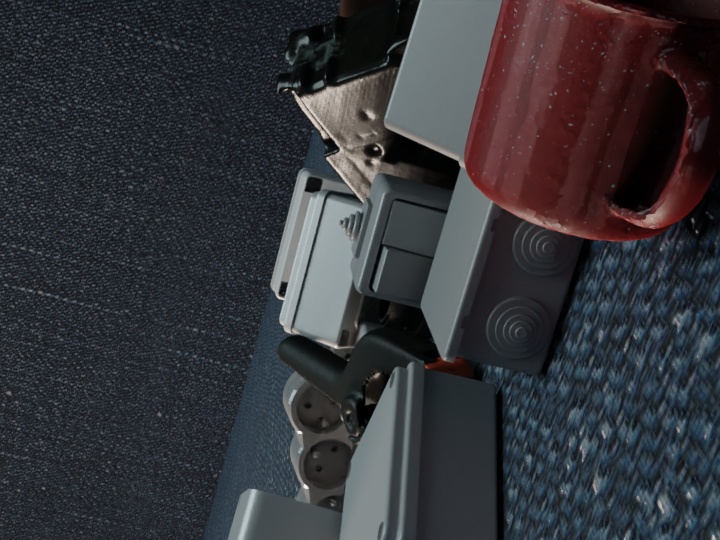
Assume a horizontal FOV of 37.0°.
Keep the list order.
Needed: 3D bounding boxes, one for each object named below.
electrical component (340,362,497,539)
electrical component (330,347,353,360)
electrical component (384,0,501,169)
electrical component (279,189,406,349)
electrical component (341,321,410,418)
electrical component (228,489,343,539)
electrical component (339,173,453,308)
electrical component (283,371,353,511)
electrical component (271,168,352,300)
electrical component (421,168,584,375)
[{"bbox_3d":[0.029,0.123,0.557,0.108,0.056,0.108,111,169,-45],"label":"electrical component"},{"bbox_3d":[-0.013,0.104,0.892,0.078,0.058,0.057,-100,22,-44],"label":"electrical component"},{"bbox_3d":[0.072,-0.104,0.464,0.109,0.056,0.108,-16,-51,-55],"label":"electrical component"},{"bbox_3d":[0.000,0.000,0.817,0.109,0.056,0.108,2,-75,-61],"label":"electrical component"},{"bbox_3d":[0.017,0.081,0.750,0.076,0.047,0.065,-104,29,-76],"label":"electrical component"},{"bbox_3d":[-0.024,0.174,0.637,0.078,0.113,0.057,126,159,-71],"label":"electrical component"},{"bbox_3d":[0.035,-0.013,0.602,0.061,0.096,0.061,-105,30,-75],"label":"electrical component"},{"bbox_3d":[-0.029,0.140,0.833,0.074,0.052,0.138,-145,48,-78],"label":"electrical component"},{"bbox_3d":[-0.009,-0.019,0.901,0.056,0.109,0.108,-131,55,-78],"label":"electrical component"},{"bbox_3d":[0.069,-0.005,0.521,0.099,0.048,0.099,-104,29,-75],"label":"electrical component"}]
